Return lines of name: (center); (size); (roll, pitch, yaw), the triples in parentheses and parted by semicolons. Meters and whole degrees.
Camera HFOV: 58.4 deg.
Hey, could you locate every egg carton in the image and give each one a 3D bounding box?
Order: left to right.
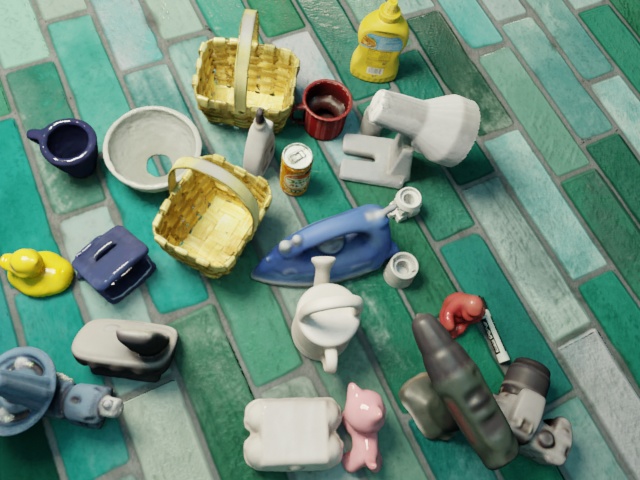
egg carton: (-0.040, 0.294, 0.865); (0.150, 0.069, 0.107); (0, 68, -7)

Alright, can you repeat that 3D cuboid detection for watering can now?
watering can: (0.009, 0.111, 0.879); (0.101, 0.194, 0.172); (-23, 72, -15)

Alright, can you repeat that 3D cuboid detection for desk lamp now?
desk lamp: (0.150, -0.178, 1.005); (0.203, 0.213, 0.118); (7, 67, -4)

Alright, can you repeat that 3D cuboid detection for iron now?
iron: (0.009, 0.003, 0.952); (0.258, 0.141, 0.118); (-18, 71, -14)

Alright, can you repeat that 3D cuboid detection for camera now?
camera: (0.334, 0.265, 0.907); (0.143, 0.101, 0.137); (28, 67, 5)

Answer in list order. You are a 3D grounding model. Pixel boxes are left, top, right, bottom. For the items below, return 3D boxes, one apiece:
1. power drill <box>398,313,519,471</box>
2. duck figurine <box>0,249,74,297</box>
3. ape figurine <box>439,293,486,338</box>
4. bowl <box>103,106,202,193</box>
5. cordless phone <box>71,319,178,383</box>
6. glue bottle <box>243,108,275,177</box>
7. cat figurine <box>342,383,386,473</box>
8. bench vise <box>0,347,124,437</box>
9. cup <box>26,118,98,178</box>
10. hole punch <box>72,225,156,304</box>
power drill: (0.187, 0.228, 0.845); (0.076, 0.208, 0.229); (-31, 74, -17)
duck figurine: (-0.451, 0.044, 0.908); (0.104, 0.086, 0.077); (8, 67, -3)
ape figurine: (0.244, 0.119, 0.960); (0.078, 0.092, 0.076); (1, 67, -6)
bowl: (-0.290, -0.148, 1.013); (0.167, 0.075, 0.167); (3, 67, -6)
cordless phone: (-0.290, 0.144, 0.833); (0.147, 0.185, 0.094); (5, 67, -5)
glue bottle: (-0.104, -0.176, 0.994); (0.037, 0.173, 0.078); (24, 67, 4)
cat figurine: (0.069, 0.282, 0.857); (0.067, 0.118, 0.128); (-2, 68, -7)
bench vise: (-0.382, 0.197, 0.781); (0.207, 0.220, 0.121); (-6, 68, -9)
cup: (-0.434, -0.150, 0.985); (0.118, 0.095, 0.092); (13, 67, -2)
hole punch: (-0.337, 0.034, 0.923); (0.101, 0.091, 0.109); (41, 69, 10)
